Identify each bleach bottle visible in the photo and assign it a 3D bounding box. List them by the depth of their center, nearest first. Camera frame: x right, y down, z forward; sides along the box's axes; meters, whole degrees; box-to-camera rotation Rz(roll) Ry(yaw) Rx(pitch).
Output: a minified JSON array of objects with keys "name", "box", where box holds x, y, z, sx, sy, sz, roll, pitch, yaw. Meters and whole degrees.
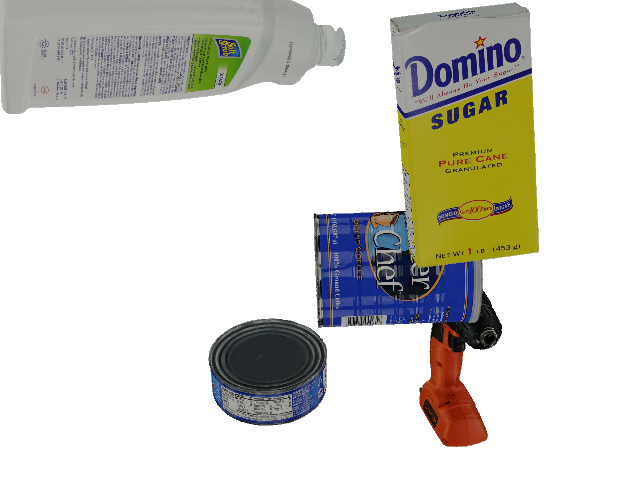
[{"name":"bleach bottle","box":[-0.107,-0.142,0.792,0.250,0.068,0.103,-1,-34,-15]}]

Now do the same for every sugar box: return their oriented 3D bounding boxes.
[{"name":"sugar box","box":[0.103,-0.073,0.758,0.093,0.176,0.048,-8,22,-2]}]

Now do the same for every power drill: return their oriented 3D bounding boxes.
[{"name":"power drill","box":[0.148,0.123,1.143,0.057,0.188,0.184,-5,23,-9]}]

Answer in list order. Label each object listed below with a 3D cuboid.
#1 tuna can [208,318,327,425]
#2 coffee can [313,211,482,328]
[{"name":"tuna can","box":[-0.037,0.095,0.777,0.086,0.034,0.086,-1,32,1]},{"name":"coffee can","box":[0.066,0.024,0.946,0.140,0.103,0.103,-2,0,0]}]
